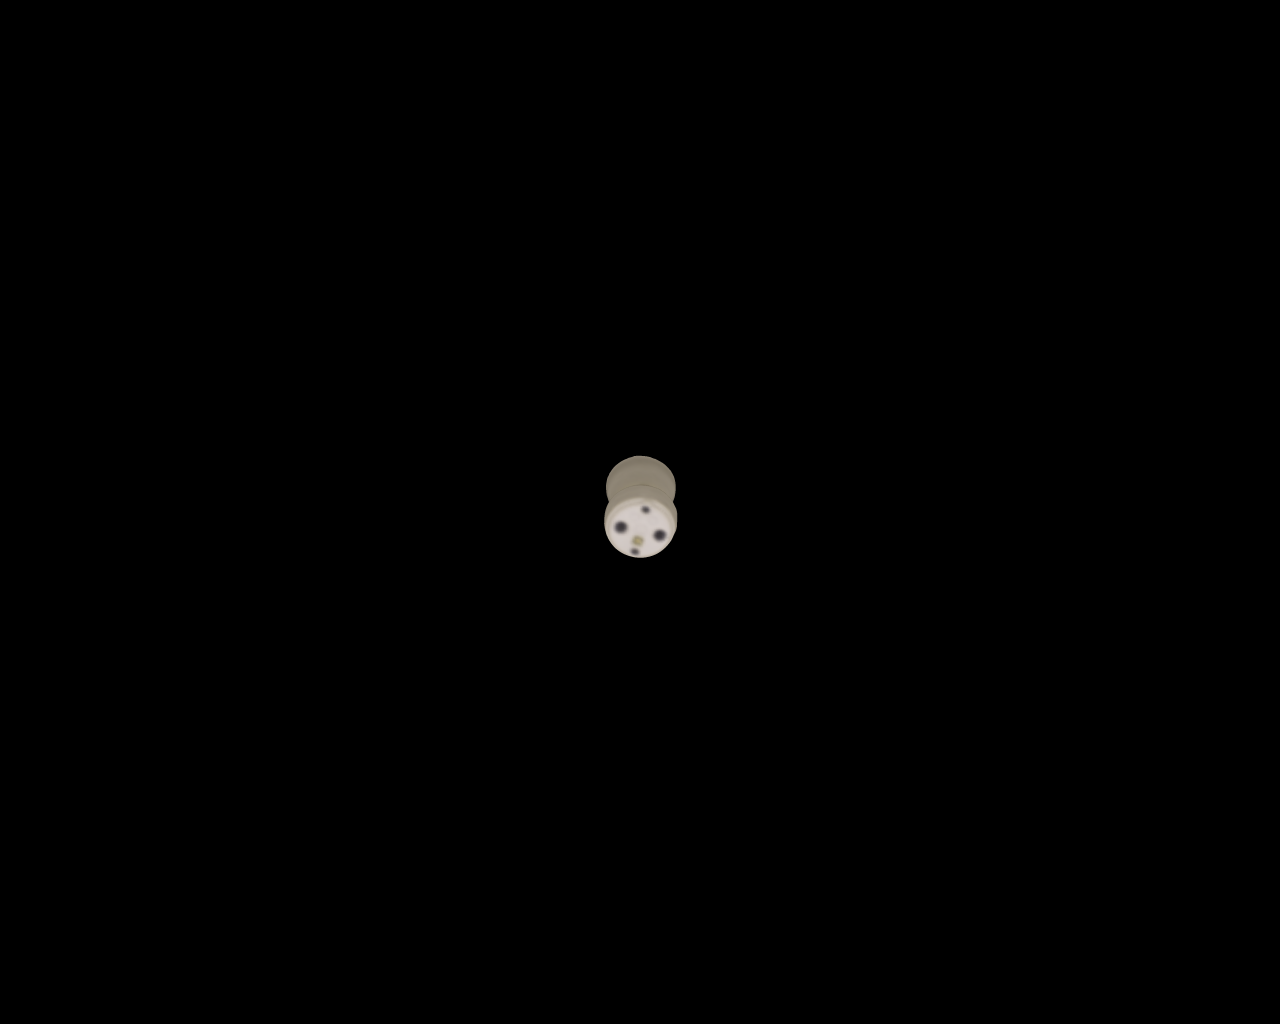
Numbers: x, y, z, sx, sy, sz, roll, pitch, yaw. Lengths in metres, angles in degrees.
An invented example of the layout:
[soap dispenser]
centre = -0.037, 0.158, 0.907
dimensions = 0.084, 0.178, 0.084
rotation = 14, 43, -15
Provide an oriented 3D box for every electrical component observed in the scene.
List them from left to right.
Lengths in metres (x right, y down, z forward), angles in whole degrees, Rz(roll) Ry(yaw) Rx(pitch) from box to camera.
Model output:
[electrical component]
centre = 0.001, -0.003, 0.650
dimensions = 0.045, 0.044, 0.055
rotation = 0, 30, 0
